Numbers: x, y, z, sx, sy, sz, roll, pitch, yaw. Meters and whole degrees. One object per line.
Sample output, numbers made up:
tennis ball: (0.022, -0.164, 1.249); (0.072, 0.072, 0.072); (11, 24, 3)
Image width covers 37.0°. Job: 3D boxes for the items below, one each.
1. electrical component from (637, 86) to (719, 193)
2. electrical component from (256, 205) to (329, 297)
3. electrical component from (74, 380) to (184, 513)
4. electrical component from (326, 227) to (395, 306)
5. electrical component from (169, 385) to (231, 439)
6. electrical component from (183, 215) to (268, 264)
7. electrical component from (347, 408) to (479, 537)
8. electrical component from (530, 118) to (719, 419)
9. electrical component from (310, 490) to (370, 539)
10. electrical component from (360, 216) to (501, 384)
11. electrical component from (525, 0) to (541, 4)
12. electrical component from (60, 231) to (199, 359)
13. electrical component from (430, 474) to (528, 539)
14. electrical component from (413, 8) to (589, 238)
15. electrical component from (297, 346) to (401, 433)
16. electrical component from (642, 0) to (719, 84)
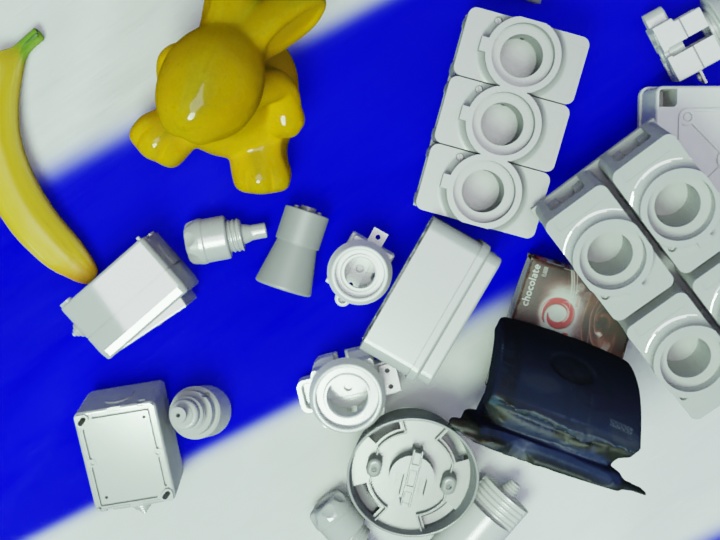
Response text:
electrical component: (0.265, -0.082, 0.800); (0.109, 0.056, 0.108); (0, 96, 0)
electrical component: (-0.049, -0.017, 0.817); (0.044, 0.044, 0.065); (18, 91, -2)
electrical component: (-0.174, 0.139, 0.827); (0.062, 0.061, 0.096); (-9, 104, 1)
electrical component: (0.000, 0.000, 0.810); (0.048, 0.055, 0.066); (29, 95, -3)
electrical component: (-0.125, 0.108, 0.814); (0.040, 0.078, 0.040); (-1, 85, 9)
electrical component: (-0.102, -0.025, 0.819); (0.061, 0.035, 0.035); (-10, 96, -1)
electrical component: (0.039, 0.154, 0.822); (0.099, 0.064, 0.099); (0, 96, 0)
electrical component: (0.221, 0.002, 0.756); (0.105, 0.060, 0.186); (-37, 104, 11)
electrical component: (-0.009, 0.204, 0.843); (0.035, 0.035, 0.061); (-40, 97, 4)
electrical component: (0.052, 0.021, 0.801); (0.057, 0.078, 0.113); (30, 95, 0)
electrical component: (0.125, -0.261, 0.772); (0.079, 0.063, 0.121); (5, 98, -41)
electrical component: (-0.174, 0.025, 0.810); (0.096, 0.061, 0.061); (-41, 94, 4)
electrical component: (0.095, 0.196, 0.837); (0.043, 0.043, 0.081); (39, 95, -4)
electrical component: (0.102, -0.107, 0.795); (0.089, 0.061, 0.150); (15, 96, -1)
electrical component: (-0.009, 0.091, 0.819); (0.078, 0.057, 0.058); (-13, 96, 2)
electrical component: (0.249, -0.172, 0.796); (0.055, 0.048, 0.066); (-28, 95, 11)
